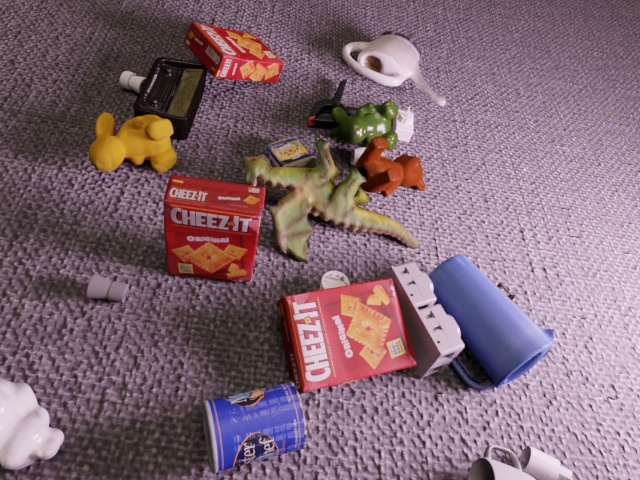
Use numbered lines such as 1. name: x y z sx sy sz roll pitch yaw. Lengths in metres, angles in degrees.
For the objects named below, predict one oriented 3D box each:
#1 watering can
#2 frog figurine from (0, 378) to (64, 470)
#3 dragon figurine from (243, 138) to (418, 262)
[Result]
1. watering can: 0.235 -0.506 1.511 0.349 0.101 0.229 29 50 11
2. frog figurine: -0.449 0.265 0.714 0.160 0.120 0.140 15 30 14
3. dragon figurine: 0.003 -0.056 1.105 0.410 0.121 0.245 44 74 1
